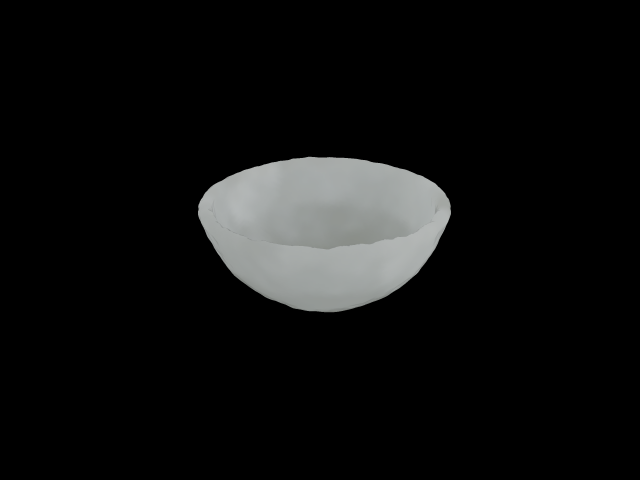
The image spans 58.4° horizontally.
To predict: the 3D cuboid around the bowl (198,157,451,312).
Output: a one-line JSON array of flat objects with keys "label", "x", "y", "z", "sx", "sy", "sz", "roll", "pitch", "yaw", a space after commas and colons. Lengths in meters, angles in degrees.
[{"label": "bowl", "x": 0.004, "y": 0.001, "z": 0.400, "sx": 0.167, "sy": 0.075, "sz": 0.167, "roll": 0, "pitch": 26, "yaw": 0}]
